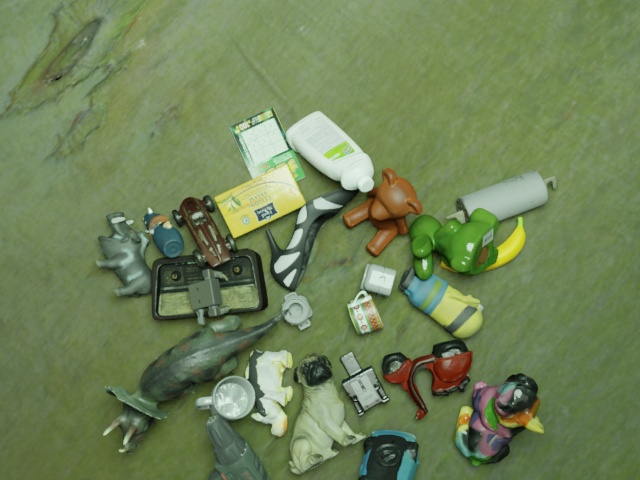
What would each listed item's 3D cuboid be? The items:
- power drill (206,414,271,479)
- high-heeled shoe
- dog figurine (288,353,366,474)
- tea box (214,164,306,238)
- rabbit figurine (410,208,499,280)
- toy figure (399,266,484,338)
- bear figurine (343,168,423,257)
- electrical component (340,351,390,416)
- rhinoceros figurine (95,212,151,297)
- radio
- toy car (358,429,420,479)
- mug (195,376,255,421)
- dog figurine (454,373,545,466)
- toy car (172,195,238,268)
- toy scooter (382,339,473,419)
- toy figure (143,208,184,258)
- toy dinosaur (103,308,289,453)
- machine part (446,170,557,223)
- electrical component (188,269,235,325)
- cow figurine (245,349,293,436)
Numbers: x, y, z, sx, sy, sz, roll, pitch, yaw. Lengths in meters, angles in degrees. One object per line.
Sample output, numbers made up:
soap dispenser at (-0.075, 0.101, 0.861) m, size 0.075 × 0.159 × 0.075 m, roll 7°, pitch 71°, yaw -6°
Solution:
power drill at (-0.211, 0.457, 1.033) m, size 0.207 × 0.086 × 0.231 m, roll -35°, pitch 110°, yaw 1°
high-heeled shoe at (-0.002, -0.003, 1.110) m, size 0.249 × 0.086 × 0.145 m, roll -29°, pitch 86°, yaw 10°
dog figurine at (-0.022, 0.342, 1.070) m, size 0.172 × 0.121 × 0.191 m, roll -31°, pitch 67°, yaw -4°
tea box at (-0.124, -0.083, 1.133) m, size 0.170 × 0.068 × 0.098 m, roll -27°, pitch 95°, yaw 0°
rabbit figurine at (0.245, 0.011, 1.065) m, size 0.170 × 0.121 × 0.159 m, roll 23°, pitch 54°, yaw 41°
toy figure at (0.243, 0.127, 1.086) m, size 0.180 × 0.082 × 0.089 m, roll 29°, pitch 95°, yaw 3°
bear figurine at (0.125, -0.053, 1.061) m, size 0.132 × 0.196 × 0.120 m, roll -40°, pitch 84°, yaw -2°
electrical component at (0.083, 0.285, 1.087) m, size 0.075 × 0.047 × 0.119 m, roll -25°, pitch 83°, yaw -1°
rhinoceros figurine at (-0.412, 0.032, 1.141) m, size 0.112 × 0.073 × 0.190 m, roll -27°, pitch 81°, yaw 0°
radio at (-0.230, 0.093, 1.120) m, size 0.230 × 0.073 × 0.131 m, roll -6°, pitch 81°, yaw 2°
toy car at (0.135, 0.450, 1.025) m, size 0.109 × 0.162 × 0.102 m, roll -3°, pitch 121°, yaw 21°
mug at (-0.192, 0.322, 1.057) m, size 0.109 × 0.107 × 0.081 m, roll -5°, pitch 66°, yaw -25°
dog figurine at (0.328, 0.333, 0.980) m, size 0.109 × 0.219 × 0.191 m, roll 28°, pitch 83°, yaw 10°
toy car at (-0.240, -0.022, 1.108) m, size 0.089 × 0.053 × 0.202 m, roll -23°, pitch 48°, yaw -15°
toy scooter at (0.222, 0.278, 1.066) m, size 0.184 × 0.075 × 0.135 m, roll -14°, pitch 80°, yaw 4°
toy figure at (-0.332, -0.015, 1.132) m, size 0.064 × 0.057 × 0.155 m, roll -54°, pitch 43°, yaw 6°
toy dinosaur at (-0.251, 0.242, 1.027) m, size 0.405 × 0.192 × 0.131 m, roll -38°, pitch 86°, yaw 9°
machine part at (0.375, -0.080, 1.109) m, size 0.243 × 0.079 × 0.079 m, roll -21°, pitch 81°, yaw 1°
electrical component at (-0.215, 0.109, 1.061) m, size 0.078 × 0.045 × 0.102 m, roll -24°, pitch 76°, yaw 29°
cow figurine at (-0.106, 0.306, 1.084) m, size 0.098 × 0.068 × 0.167 m, roll 0°, pitch 78°, yaw 9°
